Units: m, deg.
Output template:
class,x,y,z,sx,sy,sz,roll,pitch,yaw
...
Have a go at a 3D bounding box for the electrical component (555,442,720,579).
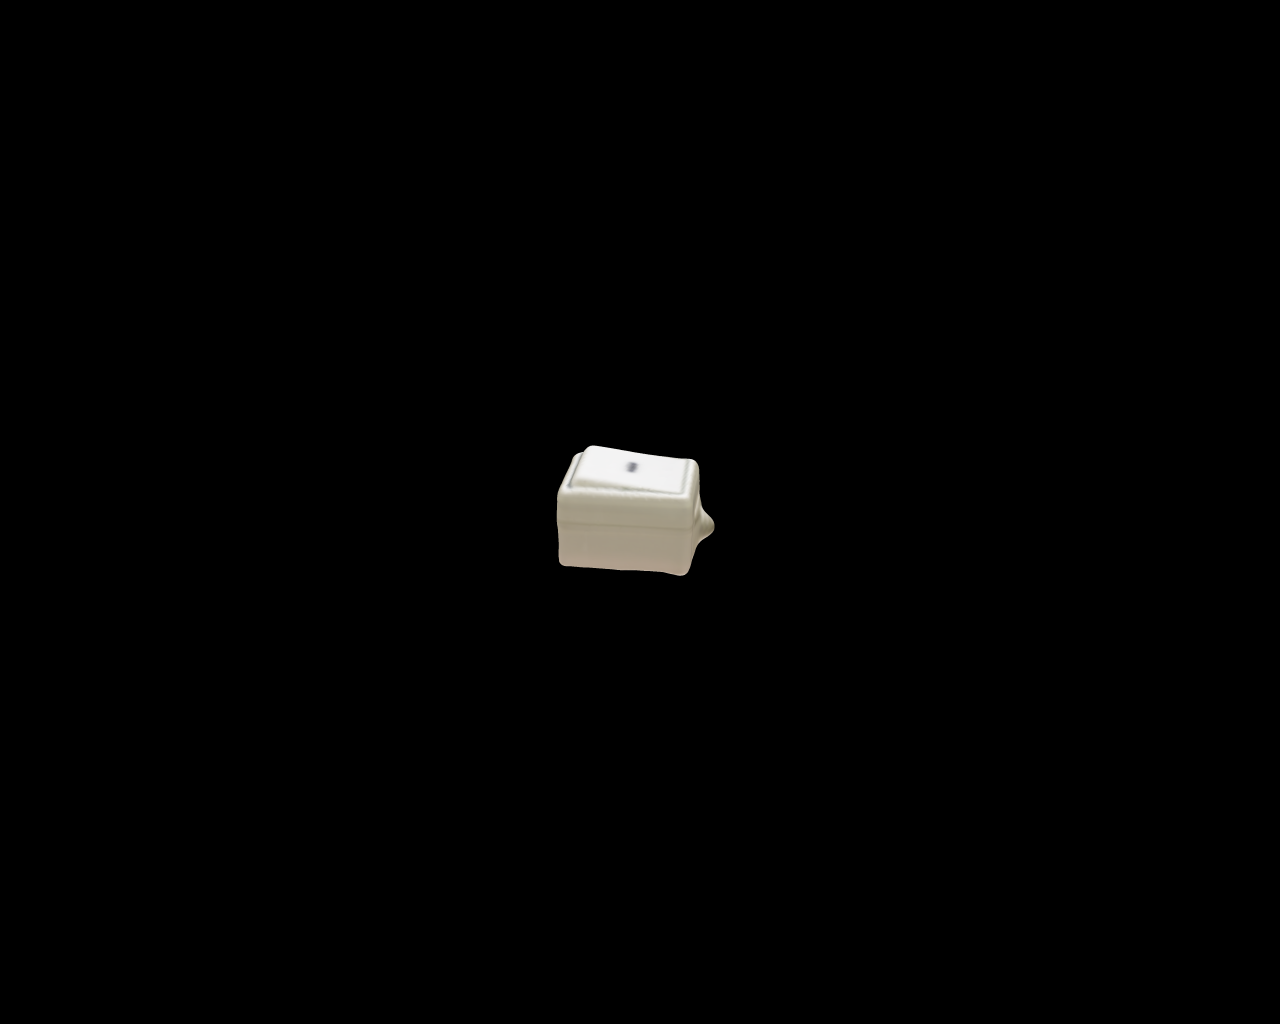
class,x,y,z,sx,sy,sz,roll,pitch,yaw
electrical component,0.001,-0.003,0.650,0.096,0.061,0.062,4,28,7
